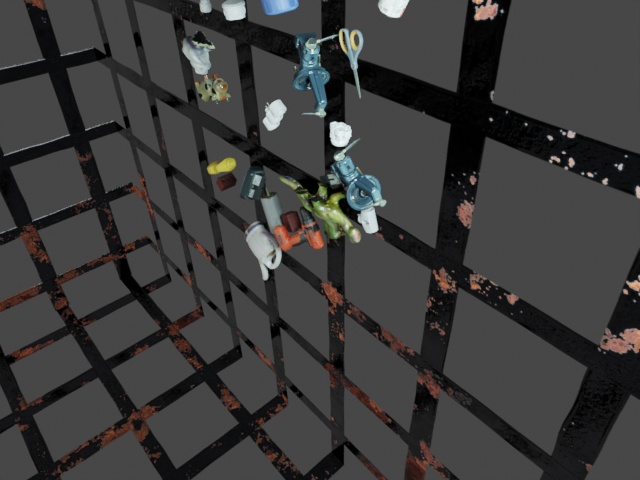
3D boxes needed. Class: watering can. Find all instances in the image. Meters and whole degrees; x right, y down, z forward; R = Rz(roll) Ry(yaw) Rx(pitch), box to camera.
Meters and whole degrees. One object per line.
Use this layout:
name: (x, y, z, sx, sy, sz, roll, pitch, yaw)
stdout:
watering can: (-0.270, 0.048, 2.400, 0.226, 0.105, 0.340, 54, 149, 14)

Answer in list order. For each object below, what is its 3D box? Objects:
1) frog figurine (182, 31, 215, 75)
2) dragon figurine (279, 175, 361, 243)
frog figurine: (-0.506, -0.752, 2.108, 0.138, 0.125, 0.156, 36, 133, 5)
dragon figurine: (0.006, -0.095, 1.886, 0.415, 0.123, 0.237, 29, 145, 44)
